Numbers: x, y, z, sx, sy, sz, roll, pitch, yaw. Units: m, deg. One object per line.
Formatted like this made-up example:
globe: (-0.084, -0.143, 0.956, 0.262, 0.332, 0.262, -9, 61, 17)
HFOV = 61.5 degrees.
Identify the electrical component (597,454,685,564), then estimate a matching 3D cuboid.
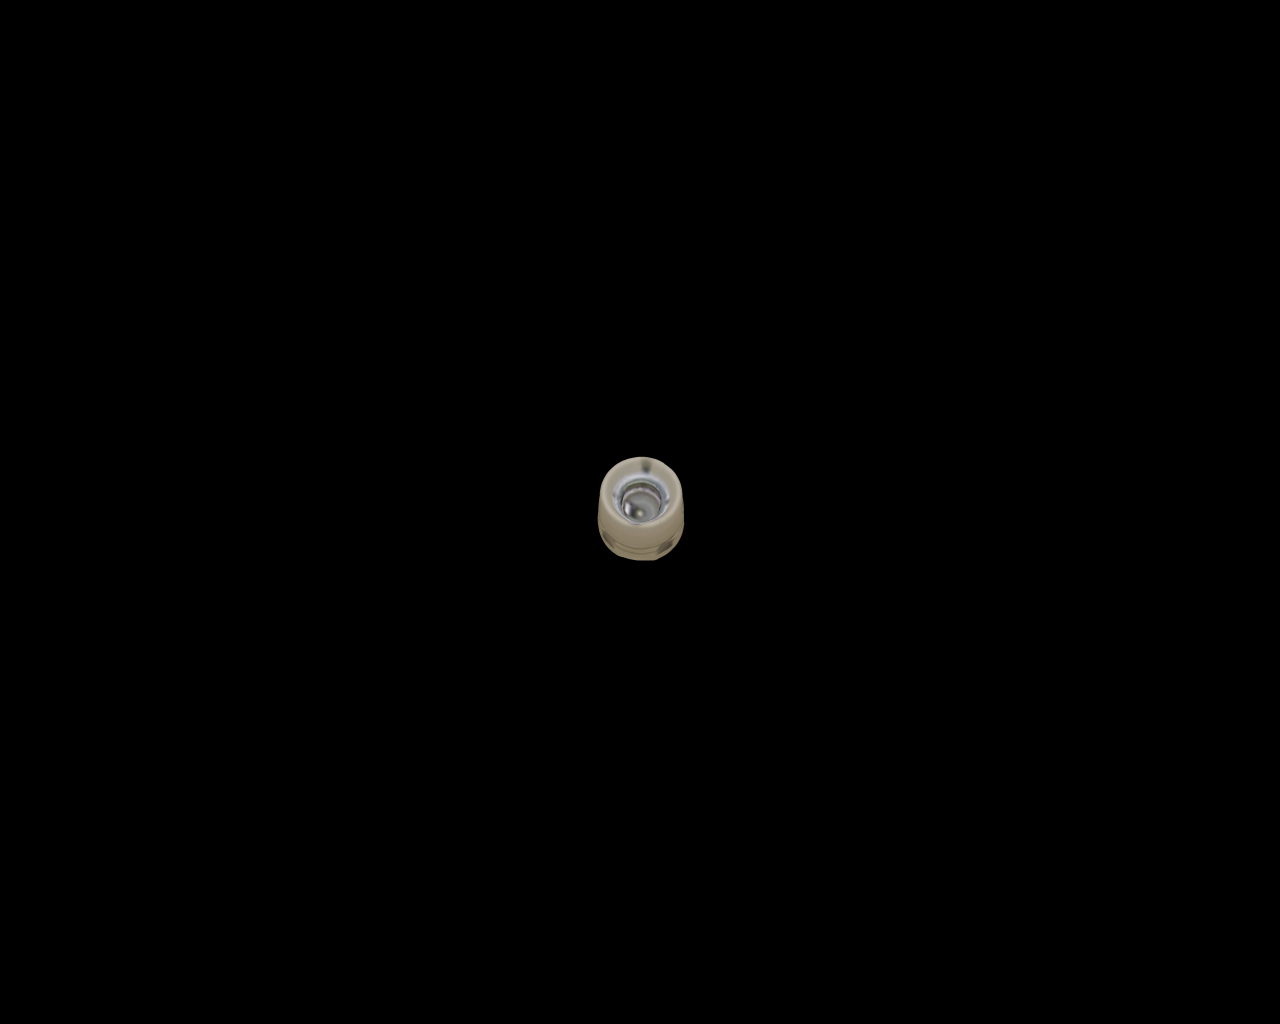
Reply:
electrical component: (0.001, -0.003, 0.650, 0.055, 0.055, 0.047, 0, -25, 0)
